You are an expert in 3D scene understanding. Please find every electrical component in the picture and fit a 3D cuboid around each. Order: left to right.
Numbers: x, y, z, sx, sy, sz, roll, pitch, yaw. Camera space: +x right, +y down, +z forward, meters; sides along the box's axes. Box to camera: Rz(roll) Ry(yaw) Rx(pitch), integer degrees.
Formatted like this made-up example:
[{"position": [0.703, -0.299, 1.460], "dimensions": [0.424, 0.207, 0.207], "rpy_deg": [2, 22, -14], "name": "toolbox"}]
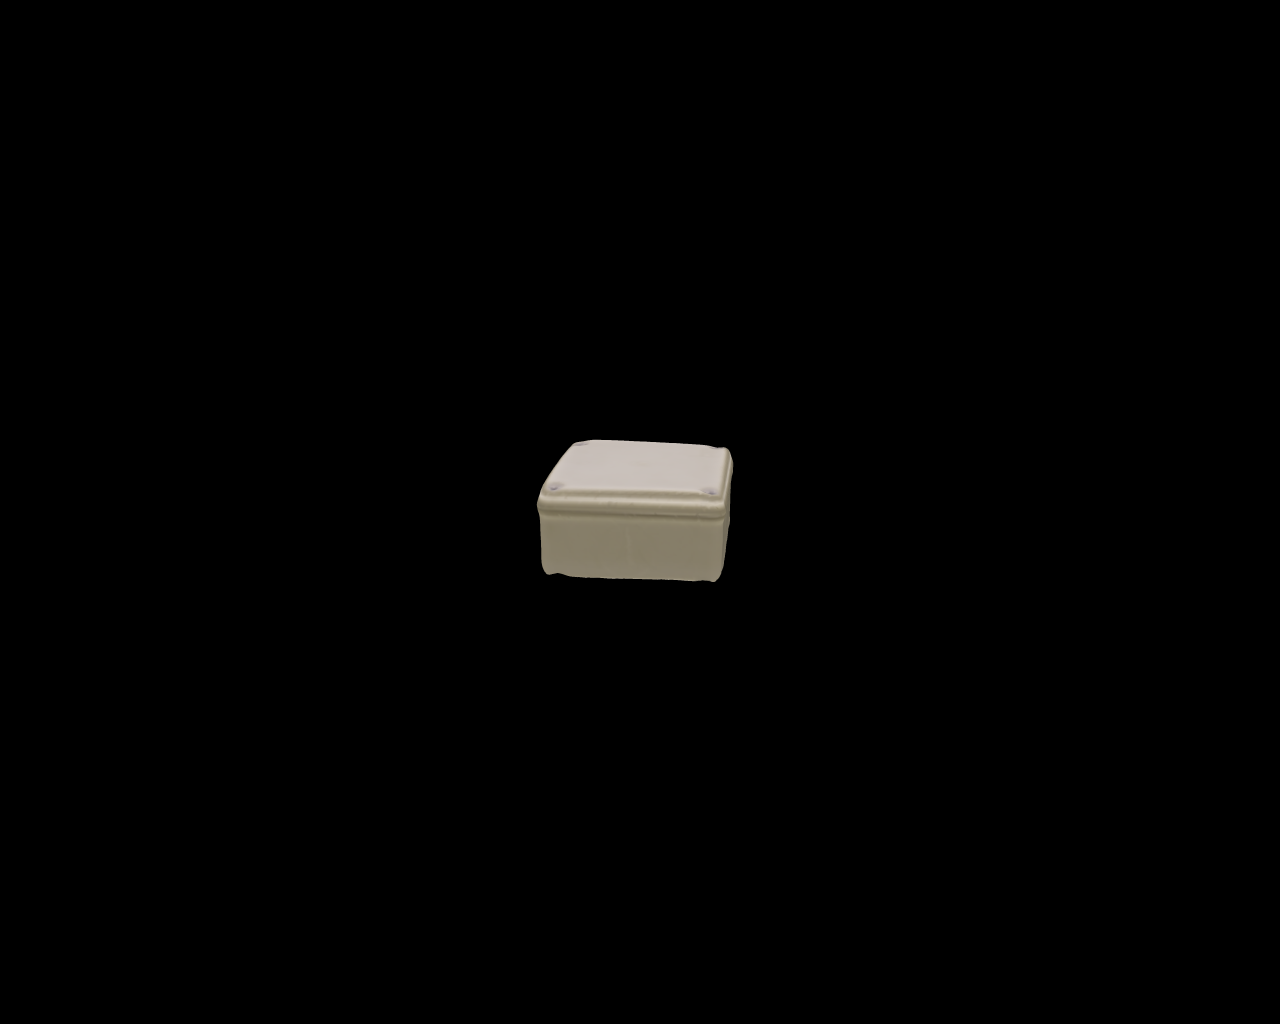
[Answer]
[{"position": [0.001, -0.003, 0.650], "dimensions": [0.109, 0.056, 0.109], "rpy_deg": [3, 20, 7], "name": "electrical component"}]
